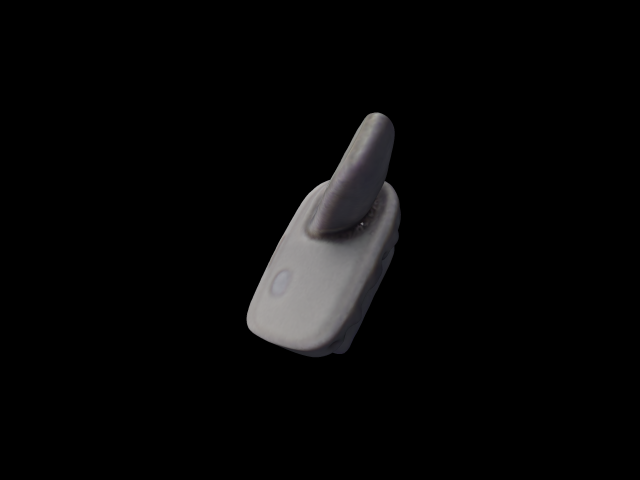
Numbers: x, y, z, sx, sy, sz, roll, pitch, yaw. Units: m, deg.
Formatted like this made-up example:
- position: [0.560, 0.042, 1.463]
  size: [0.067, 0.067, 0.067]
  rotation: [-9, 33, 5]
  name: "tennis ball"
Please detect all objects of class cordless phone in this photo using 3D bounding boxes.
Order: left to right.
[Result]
- position: [0.004, 0.001, 0.400]
  size: [0.094, 0.185, 0.148]
  rotation: [21, 72, 8]
  name: "cordless phone"
